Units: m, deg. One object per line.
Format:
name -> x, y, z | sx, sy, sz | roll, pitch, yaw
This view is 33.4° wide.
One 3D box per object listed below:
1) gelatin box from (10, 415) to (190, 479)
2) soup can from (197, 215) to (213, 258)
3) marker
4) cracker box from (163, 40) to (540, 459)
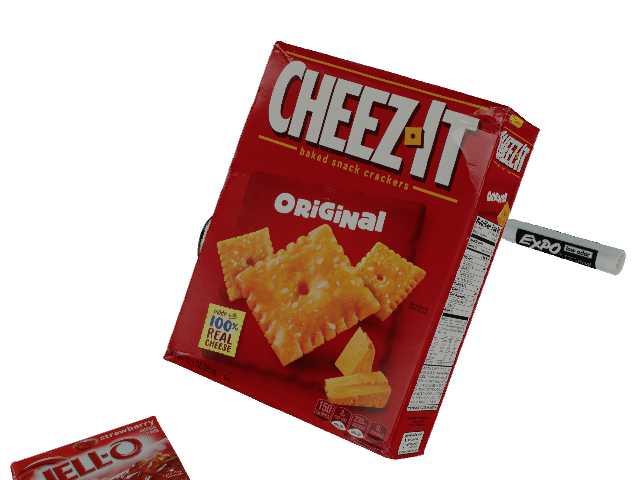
gelatin box -> -0.122, 0.140, 0.599 | 0.089, 0.030, 0.073 | -15, 28, -20
soup can -> -0.085, 0.012, 1.261 | 0.102, 0.068, 0.068 | 14, 5, 20
marker -> 0.165, -0.001, 0.791 | 0.121, 0.020, 0.020 | 19, 11, 33
cracker box -> 0.016, 0.003, 0.652 | 0.164, 0.214, 0.072 | 21, 3, 26
